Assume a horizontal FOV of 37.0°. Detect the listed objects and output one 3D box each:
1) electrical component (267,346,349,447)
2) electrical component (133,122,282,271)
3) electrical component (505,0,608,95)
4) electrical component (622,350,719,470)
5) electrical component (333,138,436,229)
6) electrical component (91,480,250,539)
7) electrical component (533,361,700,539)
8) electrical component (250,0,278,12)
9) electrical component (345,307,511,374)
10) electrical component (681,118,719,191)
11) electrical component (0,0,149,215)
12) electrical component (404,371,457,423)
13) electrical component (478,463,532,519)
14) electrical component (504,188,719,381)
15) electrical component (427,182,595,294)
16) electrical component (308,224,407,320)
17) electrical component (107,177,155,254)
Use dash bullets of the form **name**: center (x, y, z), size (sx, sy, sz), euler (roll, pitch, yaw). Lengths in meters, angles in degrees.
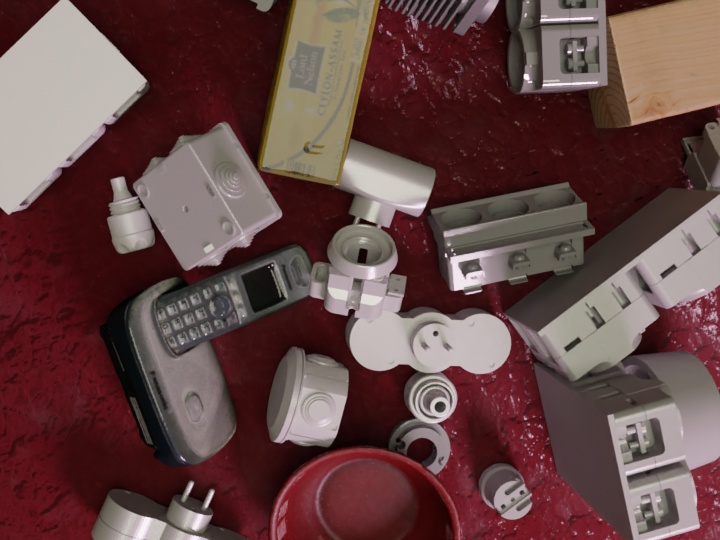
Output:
- **electrical component**: center (-0.045, 0.107, 0.897), size (0.051, 0.080, 0.080), euler (14, 94, -14)
- **electrical component**: center (-0.124, -0.056, 0.857), size (0.048, 0.100, 0.099), euler (-35, 95, -48)
- **electrical component**: center (0.156, -0.222, 0.882), size (0.062, 0.089, 0.150), euler (-4, 96, -7)
- **electrical component**: center (0.272, 0.121, 0.926), size (0.060, 0.108, 0.108), euler (-11, 97, -12)
- **electrical component**: center (0.014, -0.060, 0.903), size (0.077, 0.044, 0.079), euler (19, 93, -9)
- **electrical component**: center (-0.148, 0.214, 0.907), size (0.138, 0.052, 0.073), euler (24, 92, -9)
- **electrical component**: center (0.207, 0.137, 0.875), size (0.060, 0.186, 0.105), euler (-14, 99, -6)
- **electrical component**: center (-0.074, -0.261, 0.857), size (0.050, 0.055, 0.089), euler (25, 116, -5)
- **electrical component**: center (0.060, 0.061, 0.907), size (0.138, 0.074, 0.052), euler (2, 96, -7)
- **electrical component**: center (0.312, -0.093, 0.921), size (0.042, 0.063, 0.081), euler (-9, 56, -6)
- **electrical component**: center (-0.252, -0.128, 0.854), size (0.150, 0.062, 0.089), euler (-44, 99, -1)
- **electrical component**: center (0.062, 0.110, 0.918), size (0.043, 0.062, 0.043), euler (-1, 96, -7)
- **electrical component**: center (0.128, 0.195, 0.943), size (0.040, 0.046, 0.040), euler (-1, 96, -7)
- **electrical component**: center (0.225, 0.012, 0.907), size (0.186, 0.105, 0.060), euler (-37, 99, -2)
- **electrical component**: center (0.127, -0.026, 0.910), size (0.121, 0.078, 0.063), euler (-11, 119, -6)
- **electrical component**: center (0.000, 0.000, 0.883), size (0.078, 0.058, 0.057), euler (11, 133, 1)
- **electrical component**: center (-0.192, -0.046, 0.884), size (0.035, 0.035, 0.061), euler (-15, 95, -5)
